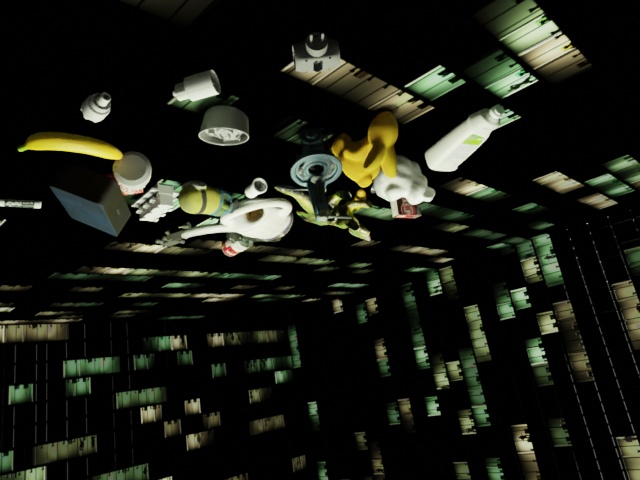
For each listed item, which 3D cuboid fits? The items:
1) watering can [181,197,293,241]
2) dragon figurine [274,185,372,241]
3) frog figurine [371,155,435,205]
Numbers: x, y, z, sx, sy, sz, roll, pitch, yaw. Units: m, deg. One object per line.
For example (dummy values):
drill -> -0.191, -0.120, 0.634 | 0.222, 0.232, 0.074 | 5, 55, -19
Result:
watering can -> -0.227, -0.054, 1.561 | 0.345, 0.222, 0.105 | -18, 72, 22
dragon figurine -> 0.005, -0.082, 1.625 | 0.240, 0.408, 0.124 | -23, 51, 61
frog figurine -> 0.227, -0.152, 1.385 | 0.161, 0.139, 0.120 | 34, 148, 34
